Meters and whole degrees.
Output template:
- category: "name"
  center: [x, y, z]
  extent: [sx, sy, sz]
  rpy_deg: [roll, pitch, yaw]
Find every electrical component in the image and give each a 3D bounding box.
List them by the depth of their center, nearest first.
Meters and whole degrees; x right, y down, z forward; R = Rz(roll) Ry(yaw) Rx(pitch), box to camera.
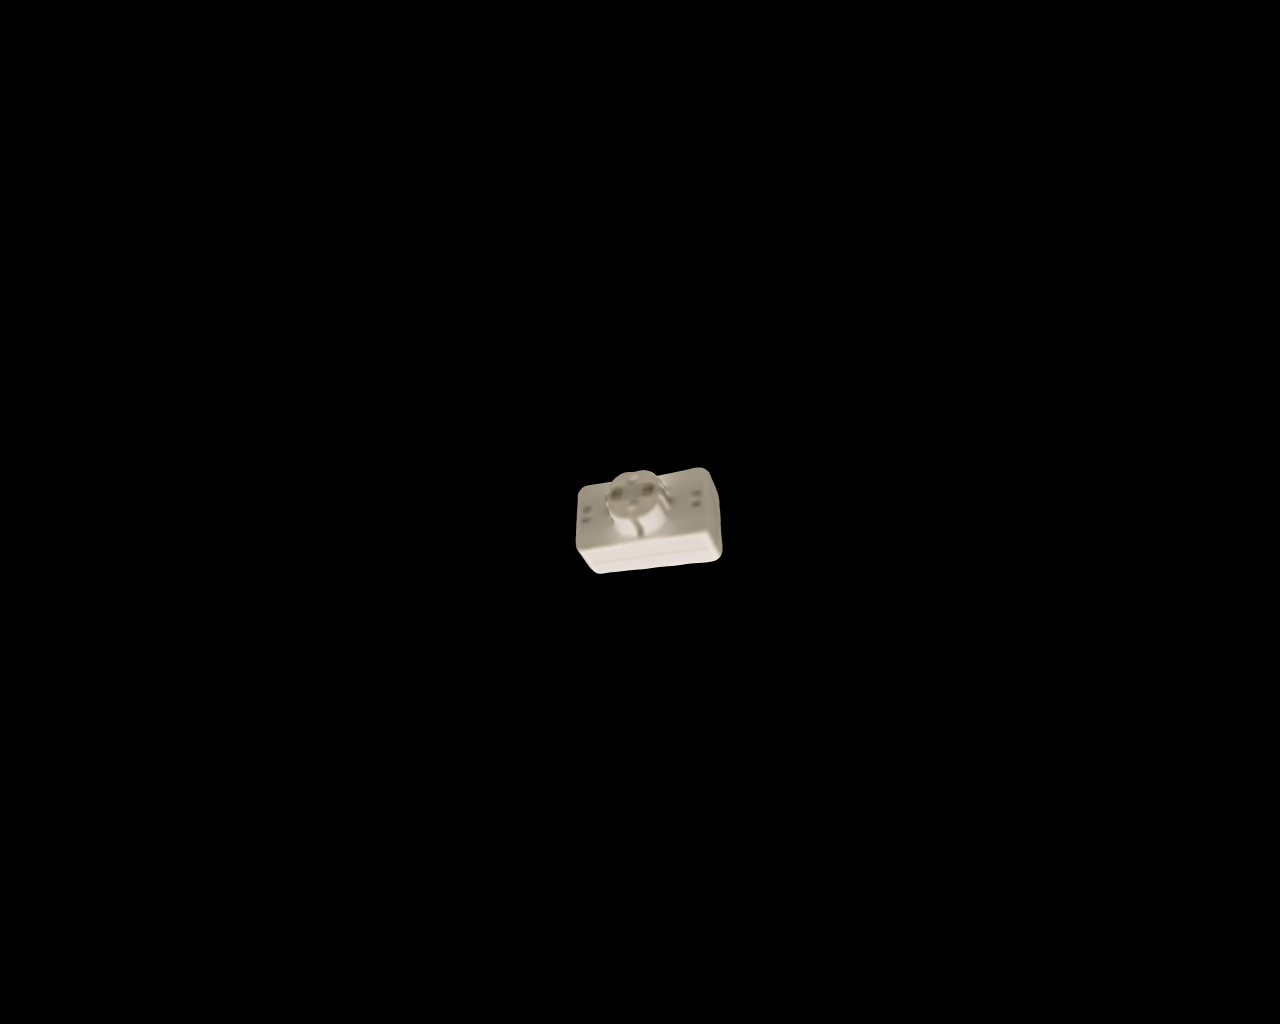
- category: "electrical component"
  center: [0.001, -0.003, 0.650]
  extent: [0.083, 0.047, 0.075]
  rpy_deg: [-8, -32, 14]
